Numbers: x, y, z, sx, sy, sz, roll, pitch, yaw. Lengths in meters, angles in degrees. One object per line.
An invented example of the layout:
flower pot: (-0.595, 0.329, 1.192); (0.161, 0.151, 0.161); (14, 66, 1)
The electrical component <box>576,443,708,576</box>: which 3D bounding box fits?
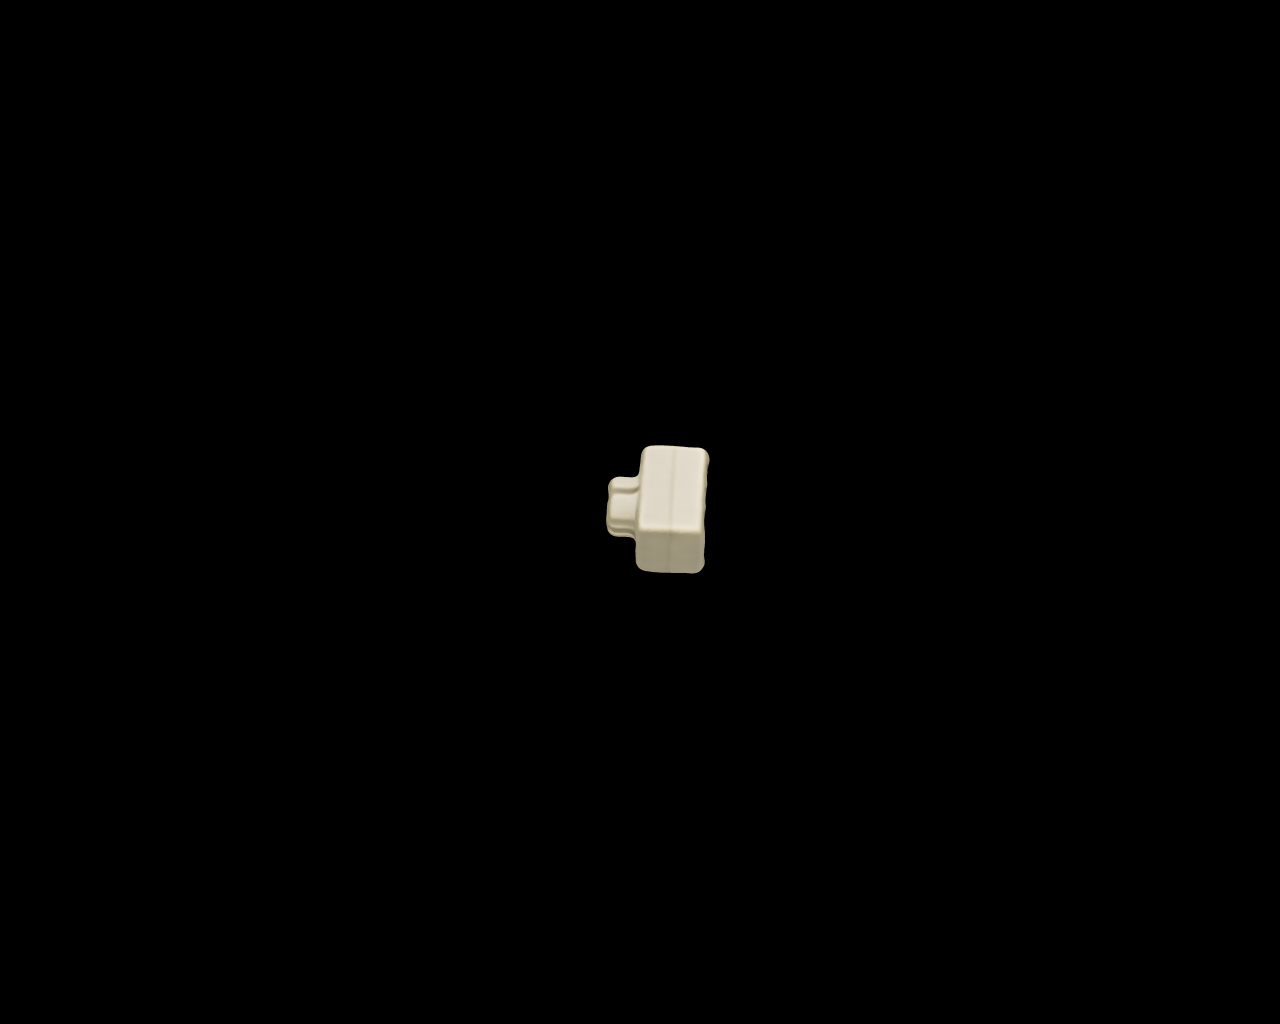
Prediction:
electrical component: (0.001, -0.003, 0.650); (0.077, 0.066, 0.047); (3, -36, 2)
